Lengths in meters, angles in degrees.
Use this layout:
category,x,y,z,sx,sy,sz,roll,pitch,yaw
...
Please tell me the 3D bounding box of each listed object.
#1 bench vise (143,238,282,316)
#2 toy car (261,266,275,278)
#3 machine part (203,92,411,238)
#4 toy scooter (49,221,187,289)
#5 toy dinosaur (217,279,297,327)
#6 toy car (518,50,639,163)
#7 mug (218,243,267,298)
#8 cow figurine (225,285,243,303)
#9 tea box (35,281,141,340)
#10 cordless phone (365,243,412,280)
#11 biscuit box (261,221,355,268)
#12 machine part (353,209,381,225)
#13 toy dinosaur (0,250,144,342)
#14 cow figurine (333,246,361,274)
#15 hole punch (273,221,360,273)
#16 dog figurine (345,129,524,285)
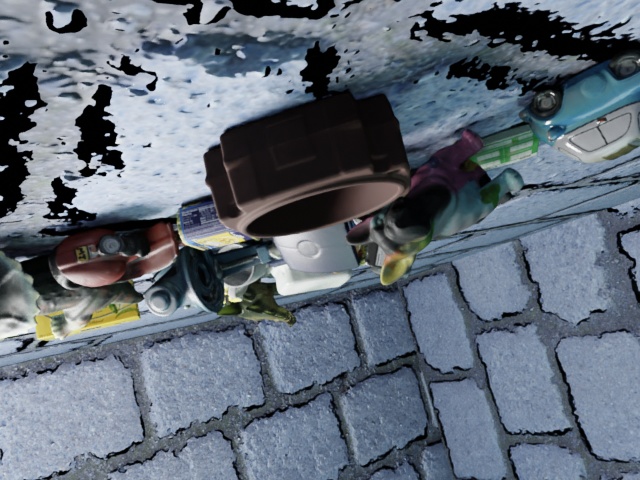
category,x,y,z,sx,sy,sz,roll,pitch,yaw
bench vise,-0.165,0.044,0.858,0.241,0.128,0.223,-18,-177,12
toy car,-0.080,0.051,1.246,0.202,0.056,0.073,-23,167,39
machine part,-0.006,-0.068,0.583,0.201,0.087,0.201,-17,172,8
toy scooter,-0.255,0.016,0.722,0.135,0.075,0.184,-18,173,18
toy dinosaur,-0.161,0.141,1.263,0.198,0.105,0.472,5,-179,-40
toy car,0.326,-0.142,0.619,0.109,0.103,0.162,-7,170,-45
mug,-0.143,0.055,1.039,0.081,0.109,0.107,9,-172,17
cow figurine,-0.216,0.061,1.042,0.068,0.098,0.167,-13,153,22
tea box,-0.420,0.115,0.970,0.170,0.098,0.068,-14,171,-16
cordless phone,0.147,0.003,1.080,0.089,0.146,0.184,9,180,9
biscuit box,-0.008,-0.002,1.040,0.203,0.059,0.062,-15,170,4
machine part,0.086,-0.049,0.865,0.079,0.079,0.243,-16,171,7
toy dinosaur,-0.371,0.071,0.769,0.192,0.131,0.405,-21,175,35
cow figurine,-0.002,-0.003,0.919,0.195,0.127,0.085,15,109,-45
hole punch,-0.008,-0.009,0.753,0.116,0.092,0.142,-20,132,2
dog figurine,0.143,-0.036,0.717,0.219,0.108,0.191,-38,171,-2
